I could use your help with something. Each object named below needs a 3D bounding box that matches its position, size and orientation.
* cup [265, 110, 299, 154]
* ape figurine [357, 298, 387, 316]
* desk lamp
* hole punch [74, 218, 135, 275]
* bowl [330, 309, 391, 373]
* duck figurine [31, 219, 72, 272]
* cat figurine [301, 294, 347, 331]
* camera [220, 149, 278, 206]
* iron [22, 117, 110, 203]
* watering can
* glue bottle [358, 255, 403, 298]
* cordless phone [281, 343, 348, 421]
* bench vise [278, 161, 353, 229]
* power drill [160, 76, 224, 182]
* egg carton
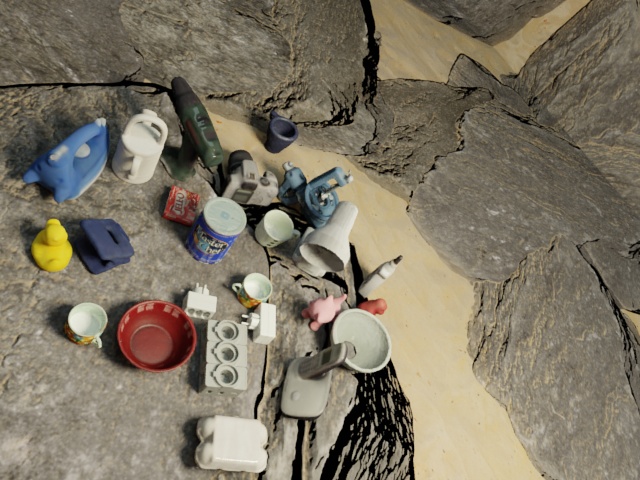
[{"bbox_3d":[-0.128,-0.308,1.666,0.092,0.094,0.117,-18,70,-40],"label":"cup"},{"bbox_3d":[0.141,0.184,1.491,0.076,0.092,0.078,42,46,0],"label":"ape figurine"},{"bbox_3d":[0.013,0.005,1.452,0.118,0.213,0.203,32,47,-9],"label":"desk lamp"},{"bbox_3d":[-0.460,0.002,1.234,0.101,0.091,0.108,-26,75,-42],"label":"hole punch"},{"bbox_3d":[0.089,0.259,1.416,0.168,0.074,0.167,17,51,-22],"label":"bowl"},{"bbox_3d":[-0.548,0.006,1.178,0.078,0.086,0.104,1,59,-32],"label":"duck figurine"},{"bbox_3d":[0.016,0.168,1.404,0.128,0.117,0.067,-24,73,-41],"label":"cat figurine"},{"bbox_3d":[-0.188,-0.175,1.529,0.144,0.100,0.136,7,55,-29],"label":"camera"},{"bbox_3d":[-0.543,-0.208,1.295,0.119,0.141,0.258,33,47,-8],"label":"iron"},{"bbox_3d":[-0.423,-0.235,1.355,0.101,0.193,0.172,-4,61,-35],"label":"watering can"},{"bbox_3d":[0.168,0.088,1.520,0.037,0.173,0.078,41,46,0],"label":"glue bottle"},{"bbox_3d":[-0.005,0.306,1.246,0.094,0.184,0.147,23,49,-17],"label":"cordless phone"},{"bbox_3d":[-0.016,-0.139,1.531,0.208,0.219,0.121,33,47,-8],"label":"bench vise"},{"bbox_3d":[-0.329,-0.255,1.420,0.076,0.208,0.229,-24,73,-41],"label":"power drill"},{"bbox_3d":[-0.176,0.408,1.143,0.151,0.069,0.107,14,52,-24],"label":"egg carton"}]
